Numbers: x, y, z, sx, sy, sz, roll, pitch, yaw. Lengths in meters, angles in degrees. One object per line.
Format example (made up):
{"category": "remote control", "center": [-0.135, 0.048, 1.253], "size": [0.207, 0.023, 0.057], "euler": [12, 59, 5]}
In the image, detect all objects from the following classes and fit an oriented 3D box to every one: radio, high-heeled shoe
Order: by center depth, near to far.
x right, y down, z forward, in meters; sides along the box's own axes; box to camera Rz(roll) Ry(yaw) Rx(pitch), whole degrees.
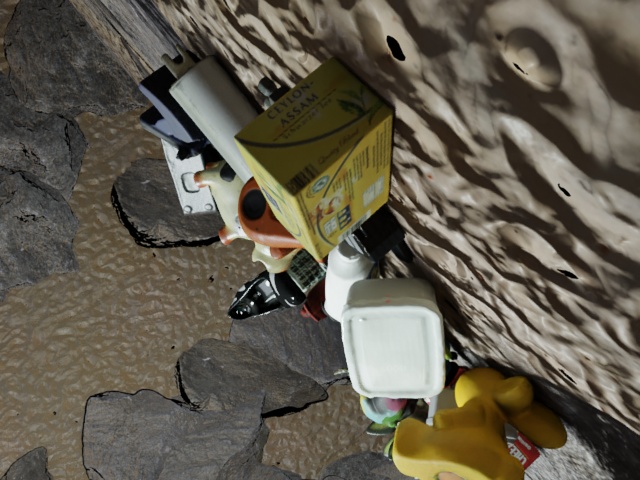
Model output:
{"category": "radio", "center": [-0.238, -0.164, 1.004], "size": [0.131, 0.073, 0.229], "euler": [-94, -4, -50]}
{"category": "high-heeled shoe", "center": [-0.113, 0.117, 1.021], "size": [0.086, 0.145, 0.249], "euler": [50, 173, -11]}

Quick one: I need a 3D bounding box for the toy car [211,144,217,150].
{"category": "toy car", "center": [-0.138, -0.168, 0.892], "size": [0.202, 0.053, 0.089], "euler": [41, 160, 39]}

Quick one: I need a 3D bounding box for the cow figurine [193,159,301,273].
{"category": "cow figurine", "center": [-0.094, -0.040, 0.818], "size": [0.194, 0.127, 0.085], "euler": [67, -155, -14]}

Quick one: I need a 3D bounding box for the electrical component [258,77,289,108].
{"category": "electrical component", "center": [-0.029, -0.127, 0.562], "size": [0.094, 0.021, 0.063], "euler": [46, 173, 16]}

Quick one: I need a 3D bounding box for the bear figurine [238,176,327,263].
{"category": "bear figurine", "center": [-0.011, -0.030, 0.698], "size": [0.132, 0.120, 0.195], "euler": [-8, 168, 32]}

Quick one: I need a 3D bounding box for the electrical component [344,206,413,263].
{"category": "electrical component", "center": [0.053, -0.011, 0.586], "size": [0.119, 0.048, 0.075], "euler": [56, 171, -33]}

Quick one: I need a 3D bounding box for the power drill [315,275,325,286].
{"category": "power drill", "center": [0.086, 0.143, 1.123], "size": [0.207, 0.086, 0.231], "euler": [36, 170, 29]}

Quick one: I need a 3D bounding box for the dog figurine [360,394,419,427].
{"category": "dog figurine", "center": [0.127, 0.223, 0.917], "size": [0.109, 0.191, 0.219], "euler": [4, 165, 1]}

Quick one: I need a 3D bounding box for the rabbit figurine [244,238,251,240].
{"category": "rabbit figurine", "center": [-0.116, -0.100, 1.022], "size": [0.159, 0.121, 0.170], "euler": [57, 154, -6]}

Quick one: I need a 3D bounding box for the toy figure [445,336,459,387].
{"category": "toy figure", "center": [0.128, 0.137, 0.750], "size": [0.180, 0.082, 0.089], "euler": [54, -168, -17]}

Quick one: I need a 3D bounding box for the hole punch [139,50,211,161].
{"category": "hole punch", "center": [-0.192, -0.200, 0.787], "size": [0.116, 0.142, 0.092], "euler": [33, 144, 8]}

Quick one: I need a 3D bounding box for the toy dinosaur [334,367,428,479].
{"category": "toy dinosaur", "center": [0.196, 0.376, 1.162], "size": [0.105, 0.198, 0.472], "euler": [57, 168, -32]}

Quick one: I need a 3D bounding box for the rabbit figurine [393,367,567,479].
{"category": "rabbit figurine", "center": [0.180, 0.203, 0.606], "size": [0.122, 0.173, 0.162], "euler": [49, 129, -5]}

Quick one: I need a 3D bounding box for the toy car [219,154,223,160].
{"category": "toy car", "center": [-0.236, -0.190, 1.153], "size": [0.109, 0.162, 0.102], "euler": [-127, 43, -75]}

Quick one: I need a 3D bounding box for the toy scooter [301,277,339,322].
{"category": "toy scooter", "center": [0.030, 0.108, 1.007], "size": [0.075, 0.135, 0.184], "euler": [53, 171, -18]}

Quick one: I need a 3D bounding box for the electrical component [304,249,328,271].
{"category": "electrical component", "center": [-0.002, -0.003, 0.925], "size": [0.134, 0.058, 0.115], "euler": [51, 175, -16]}

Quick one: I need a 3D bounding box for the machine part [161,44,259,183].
{"category": "machine part", "center": [-0.118, -0.157, 0.724], "size": [0.243, 0.079, 0.079], "euler": [50, 173, -13]}

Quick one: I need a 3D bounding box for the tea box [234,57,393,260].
{"category": "tea box", "center": [0.003, -0.055, 0.445], "size": [0.068, 0.098, 0.169], "euler": [46, 171, 17]}
